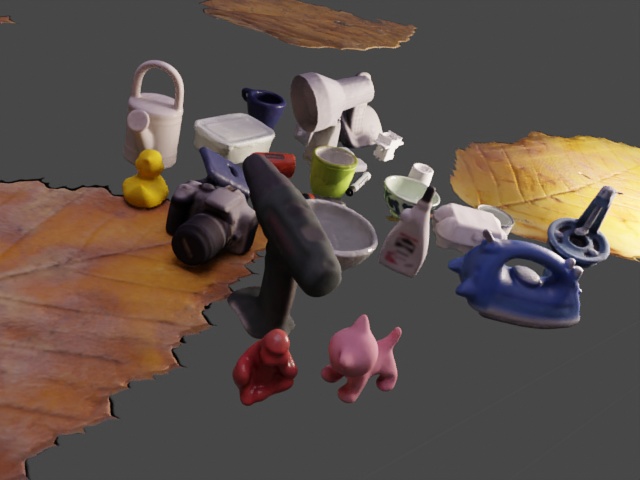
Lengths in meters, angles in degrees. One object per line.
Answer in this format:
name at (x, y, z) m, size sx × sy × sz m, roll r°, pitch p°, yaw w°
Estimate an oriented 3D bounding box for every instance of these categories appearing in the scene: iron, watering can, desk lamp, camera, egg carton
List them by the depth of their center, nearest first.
camera at (-0.184, -0.030, 0.902) m, size 0.143 × 0.101 × 0.137 m, roll 24°, pitch 32°, yaw 10°
iron at (0.364, 0.065, 0.997) m, size 0.258 × 0.141 × 0.118 m, roll 13°, pitch 32°, yaw -8°
watering can at (-0.307, -0.235, 1.067) m, size 0.101 × 0.194 × 0.172 m, roll 4°, pitch 34°, yaw -21°
egg carton at (0.301, -0.017, 1.160) m, size 0.150 × 0.069 × 0.107 m, roll 13°, pitch 32°, yaw -9°
desk lamp at (0.026, -0.262, 1.260) m, size 0.204 × 0.213 × 0.117 m, roll -7°, pitch 39°, yaw -35°

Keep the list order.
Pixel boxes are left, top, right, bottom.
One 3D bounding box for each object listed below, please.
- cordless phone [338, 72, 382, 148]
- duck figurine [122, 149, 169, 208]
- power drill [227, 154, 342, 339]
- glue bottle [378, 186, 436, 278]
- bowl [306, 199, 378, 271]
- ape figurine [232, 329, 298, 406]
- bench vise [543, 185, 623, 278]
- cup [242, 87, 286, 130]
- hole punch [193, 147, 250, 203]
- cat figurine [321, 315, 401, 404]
cordless phone at (0.112, -0.329, 1.434) m, size 0.094 × 0.185 × 0.148 m, roll 34°, pitch 35°, yaw 24°
duck figurine at (-0.297, -0.112, 0.986) m, size 0.077 × 0.086 × 0.104 m, roll 13°, pitch 32°, yaw -8°
power drill at (-0.063, 0.022, 0.782) m, size 0.076 × 0.208 × 0.228 m, roll -9°, pitch 41°, yaw -36°
glue bottle at (0.162, -0.019, 0.994) m, size 0.078 × 0.173 × 0.037 m, roll 24°, pitch 32°, yaw 9°
bowl at (0.009, 0.003, 0.974) m, size 0.167 × 0.075 × 0.167 m, roll 13°, pitch 32°, yaw -8°
ape figurine at (-0.063, 0.148, 0.699) m, size 0.078 × 0.092 × 0.076 m, roll 15°, pitch 32°, yaw -4°
bench vise at (0.524, -0.030, 1.151) m, size 0.121 × 0.220 × 0.207 m, roll 22°, pitch 32°, yaw 6°
cup at (-0.143, -0.297, 1.341) m, size 0.117 × 0.095 × 0.092 m, roll 30°, pitch 34°, yaw 19°
hole punch at (-0.174, -0.113, 1.045) m, size 0.101 × 0.091 × 0.108 m, roll 1°, pitch 35°, yaw -25°
cat figurine at (0.056, 0.146, 0.738) m, size 0.128 × 0.118 × 0.067 m, roll -10°, pitch 41°, yaw -37°
